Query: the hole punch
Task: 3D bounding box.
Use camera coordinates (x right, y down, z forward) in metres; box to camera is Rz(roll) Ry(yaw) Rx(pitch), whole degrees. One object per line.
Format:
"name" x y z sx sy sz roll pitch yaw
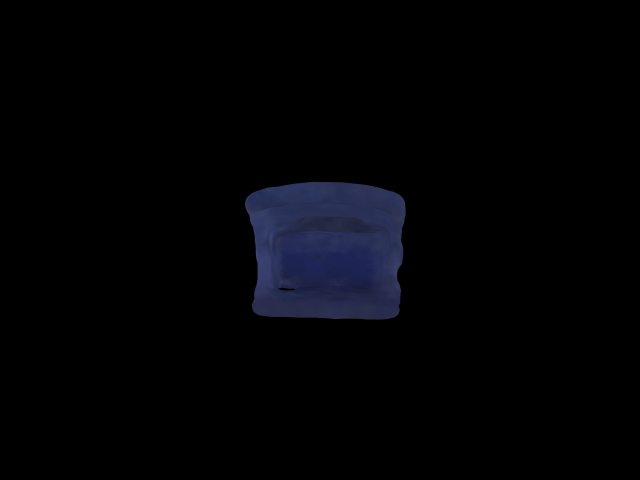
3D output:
"hole punch" 0.004 0.001 0.400 0.108 0.091 0.101 1 11 4
